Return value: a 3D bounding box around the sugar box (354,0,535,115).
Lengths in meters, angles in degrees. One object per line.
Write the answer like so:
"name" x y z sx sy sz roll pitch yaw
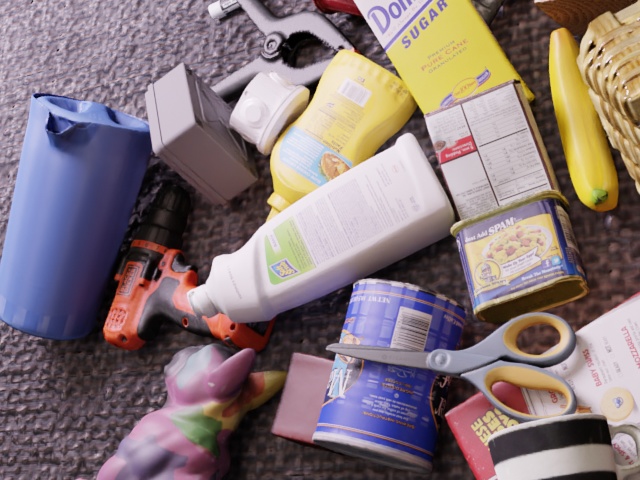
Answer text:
"sugar box" 0.114 -0.179 0.995 0.093 0.048 0.176 -34 84 15

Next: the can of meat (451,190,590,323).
"can of meat" 0.171 0.017 0.910 0.102 0.057 0.084 -22 62 23

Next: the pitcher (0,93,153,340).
"pitcher" -0.258 -0.025 1.125 0.145 0.149 0.243 34 110 54

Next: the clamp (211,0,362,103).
"clamp" -0.046 -0.213 1.152 0.210 0.036 0.164 3 80 30

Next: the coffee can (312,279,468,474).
"coffee can" 0.060 0.116 0.904 0.103 0.102 0.140 6 72 33

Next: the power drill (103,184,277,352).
"power drill" -0.122 0.034 1.083 0.188 0.057 0.184 7 73 35

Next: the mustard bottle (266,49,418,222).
"mustard bottle" 0.007 -0.087 1.054 0.096 0.058 0.191 35 89 23

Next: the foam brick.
"foam brick" -0.001 0.147 0.960 0.051 0.053 0.078 6 73 33

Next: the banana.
"banana" 0.229 -0.094 0.919 0.037 0.069 0.198 -7 54 2

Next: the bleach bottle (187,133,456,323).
"bleach bottle" -0.006 0.001 0.980 0.251 0.068 0.102 -26 61 2

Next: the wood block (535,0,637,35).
"wood block" 0.255 -0.300 0.952 0.091 0.090 0.206 -3 78 37

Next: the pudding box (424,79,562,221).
"pudding box" 0.152 -0.075 0.945 0.090 0.039 0.113 -20 91 19

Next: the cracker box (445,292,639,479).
"cracker box" 0.227 0.151 0.808 0.214 0.072 0.164 -36 54 14

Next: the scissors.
"scissors" 0.111 0.081 0.836 0.202 0.016 0.096 21 72 26

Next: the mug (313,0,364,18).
"mug" 0.041 -0.266 1.084 0.082 0.117 0.093 21 120 31

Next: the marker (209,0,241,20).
"marker" -0.072 -0.283 1.214 0.121 0.020 0.020 -21 60 22
